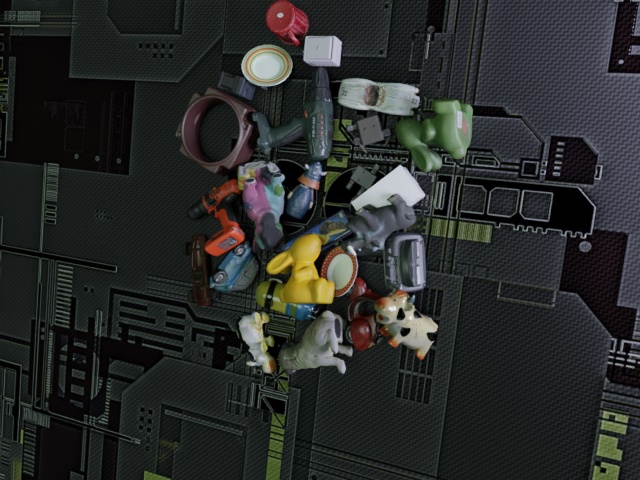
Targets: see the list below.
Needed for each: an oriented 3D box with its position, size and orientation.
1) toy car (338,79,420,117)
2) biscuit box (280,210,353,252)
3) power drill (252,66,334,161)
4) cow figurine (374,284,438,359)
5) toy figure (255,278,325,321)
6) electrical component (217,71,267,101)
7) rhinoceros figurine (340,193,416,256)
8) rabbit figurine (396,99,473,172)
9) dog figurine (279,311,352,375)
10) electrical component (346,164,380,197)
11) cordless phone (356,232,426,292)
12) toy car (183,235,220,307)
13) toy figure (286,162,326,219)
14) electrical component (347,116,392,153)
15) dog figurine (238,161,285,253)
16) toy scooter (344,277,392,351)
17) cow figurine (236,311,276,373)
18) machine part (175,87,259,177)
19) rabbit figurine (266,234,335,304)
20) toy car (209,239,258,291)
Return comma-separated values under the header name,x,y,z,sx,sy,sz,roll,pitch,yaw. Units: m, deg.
name,x,y,z,sx,sy,sz,roll,pitch,yaw
toy car,0.141,-0.345,1.301,0.202,0.056,0.073,13,98,19
biscuit box,-0.003,-0.004,1.371,0.203,0.063,0.059,-31,82,19
power drill,-0.063,-0.309,1.372,0.207,0.086,0.231,-8,93,12
cow figurine,0.202,0.187,1.256,0.127,0.194,0.086,-55,32,7
toy figure,-0.081,0.157,1.395,0.180,0.089,0.082,22,98,18
electrical component,-0.200,-0.399,1.412,0.119,0.075,0.047,23,100,14
rhinoceros figurine,0.131,-0.032,1.255,0.190,0.073,0.112,-28,95,17
rabbit figurine,0.261,-0.241,1.253,0.170,0.121,0.159,1,102,38
dog figurine,-0.031,0.257,1.360,0.191,0.121,0.172,-6,101,21
electrical component,0.109,-0.156,1.343,0.063,0.021,0.094,36,105,14
cordless phone,0.163,0.056,1.318,0.184,0.088,0.146,-2,93,31
toy car,-0.336,0.087,1.504,0.089,0.053,0.202,-4,94,23
toy figure,-0.039,-0.130,1.379,0.058,0.064,0.154,36,102,53
electrical component,0.125,-0.260,1.317,0.102,0.045,0.078,-20,89,20
dog figurine,-0.147,-0.077,1.398,0.108,0.192,0.219,-11,119,-15
toy scooter,0.124,0.182,1.324,0.135,0.075,0.183,-7,85,36
cow figurine,-0.177,0.280,1.449,0.098,0.068,0.167,-15,85,26
machine part,-0.273,-0.288,1.438,0.201,0.087,0.201,33,102,15
rabbit figurine,-0.041,0.071,1.317,0.163,0.122,0.173,1,87,26
toy car,-0.221,0.080,1.444,0.103,0.109,0.161,39,89,-12
